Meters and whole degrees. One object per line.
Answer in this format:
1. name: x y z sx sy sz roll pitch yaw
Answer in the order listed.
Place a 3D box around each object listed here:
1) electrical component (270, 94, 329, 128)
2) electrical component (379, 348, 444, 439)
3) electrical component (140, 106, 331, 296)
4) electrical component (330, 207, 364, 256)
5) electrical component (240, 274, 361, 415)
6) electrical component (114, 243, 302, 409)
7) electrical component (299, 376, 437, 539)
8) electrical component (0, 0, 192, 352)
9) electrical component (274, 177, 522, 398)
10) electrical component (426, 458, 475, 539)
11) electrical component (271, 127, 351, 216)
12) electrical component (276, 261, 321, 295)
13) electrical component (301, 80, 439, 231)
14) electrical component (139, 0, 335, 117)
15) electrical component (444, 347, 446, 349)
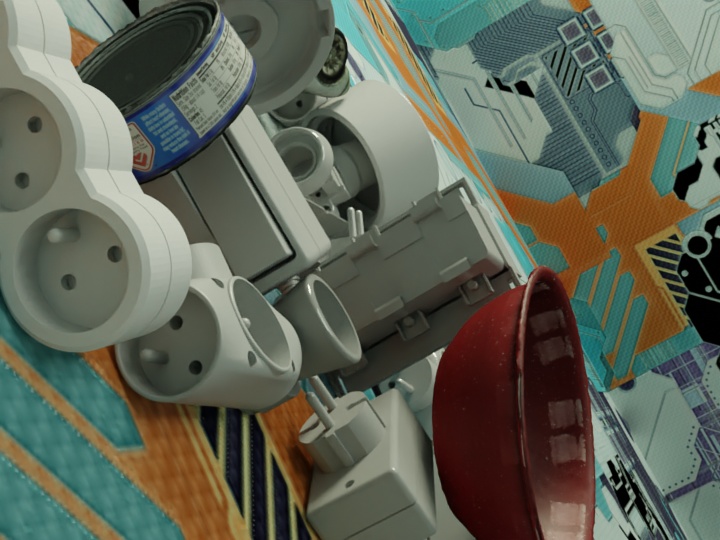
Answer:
1. electrical component: -0.039 -0.125 0.855 0.079 0.043 0.077 59 12 -5
2. electrical component: 0.037 0.075 0.697 0.079 0.044 0.077 40 23 -56
3. electrical component: -0.066 -0.031 0.483 0.096 0.062 0.061 59 12 -3
4. electrical component: 0.000 0.000 0.688 0.077 0.043 0.079 10 74 -75
5. electrical component: -0.034 0.034 0.477 0.045 0.055 0.045 56 13 -19
6. electrical component: -0.064 0.016 0.423 0.079 0.044 0.077 64 12 17
7. electrical component: -0.003 0.083 0.505 0.075 0.047 0.083 57 12 -15
8. electrical component: -0.104 -0.040 0.372 0.138 0.052 0.074 61 12 3
9. electrical component: 0.019 0.009 0.592 0.078 0.121 0.063 65 15 20
10. electrical component: 0.072 0.148 0.624 0.061 0.062 0.096 51 15 -37
11. electrical component: -0.037 -0.067 0.725 0.066 0.048 0.055 64 5 18
12. electrical component: -0.052 -0.023 0.566 0.081 0.043 0.043 64 13 18
13. electrical component: -0.001 -0.078 0.787 0.108 0.060 0.108 38 -37 36
14. electrical component: -0.075 -0.148 0.622 0.108 0.108 0.060 46 12 -49
15. electrical component: 0.060 0.024 0.834 0.121 0.063 0.078 -87 -174 -68
